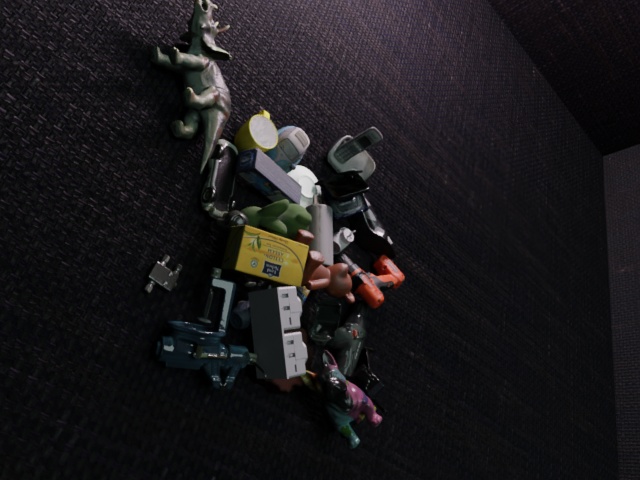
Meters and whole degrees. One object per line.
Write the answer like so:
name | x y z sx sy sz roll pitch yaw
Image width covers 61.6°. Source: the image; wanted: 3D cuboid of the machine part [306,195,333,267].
machine part | -0.003 -0.004 1.417 0.079 0.079 0.243 16 64 -40

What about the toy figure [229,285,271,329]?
toy figure | -0.144 0.154 1.239 0.154 0.058 0.064 -27 100 -51

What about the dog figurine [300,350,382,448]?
dog figurine | 0.040 0.361 1.268 0.108 0.191 0.219 -36 99 -6

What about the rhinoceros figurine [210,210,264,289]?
rhinoceros figurine | -0.174 0.021 1.215 0.073 0.112 0.190 -41 125 -49

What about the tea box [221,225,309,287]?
tea box | -0.115 0.037 1.148 0.169 0.068 0.098 17 78 -37

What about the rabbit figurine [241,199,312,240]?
rabbit figurine | -0.117 -0.035 1.285 0.170 0.159 0.121 3 83 -28

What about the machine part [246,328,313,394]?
machine part | -0.093 0.266 1.248 0.179 0.056 0.179 16 66 -40

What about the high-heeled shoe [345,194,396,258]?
high-heeled shoe | 0.147 -0.060 1.585 0.248 0.086 0.145 42 43 -27

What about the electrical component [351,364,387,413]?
electrical component | 0.132 0.366 1.325 0.048 0.074 0.119 -43 68 -7

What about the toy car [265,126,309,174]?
toy car | -0.079 -0.243 1.413 0.109 0.103 0.162 54 48 -17

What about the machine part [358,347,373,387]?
machine part | 0.123 0.353 1.420 0.039 0.084 0.139 11 57 -17

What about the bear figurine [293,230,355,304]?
bear figurine | 0.014 0.073 1.282 0.196 0.132 0.120 16 32 -30

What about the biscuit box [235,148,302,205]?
biscuit box | -0.123 -0.148 1.327 0.202 0.059 0.063 40 49 -50

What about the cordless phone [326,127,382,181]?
cordless phone | 0.125 -0.248 1.553 0.146 0.184 0.089 44 45 -24

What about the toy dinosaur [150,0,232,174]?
toy dinosaur | -0.270 -0.351 1.265 0.192 0.131 0.404 -13 91 -45

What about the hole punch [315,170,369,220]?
hole punch | 0.070 -0.125 1.484 0.116 0.142 0.092 -118 -167 -45

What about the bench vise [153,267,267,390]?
bench vise | -0.215 0.180 1.101 0.223 0.129 0.240 14 84 -20

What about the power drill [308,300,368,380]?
power drill | 0.053 0.225 1.364 0.207 0.086 0.232 55 45 -55

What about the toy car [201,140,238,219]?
toy car | -0.233 -0.141 1.261 0.073 0.056 0.202 28 59 -43

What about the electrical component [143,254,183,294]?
electrical component | -0.326 0.079 1.114 0.063 0.021 0.094 42 50 -26
